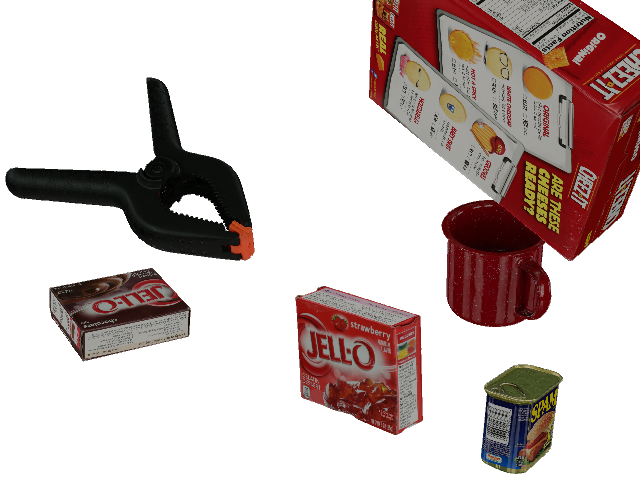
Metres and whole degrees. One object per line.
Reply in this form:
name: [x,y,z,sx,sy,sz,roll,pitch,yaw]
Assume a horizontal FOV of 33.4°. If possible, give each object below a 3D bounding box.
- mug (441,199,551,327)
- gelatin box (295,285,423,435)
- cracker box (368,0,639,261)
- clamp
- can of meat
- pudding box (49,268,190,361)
mug: [0.159,0.027,0.929,0.093,0.081,0.117,-20,36,-26]
gelatin box: [0.023,0.075,0.685,0.030,0.073,0.089,-19,24,-42]
cracker box: [0.131,-0.111,0.753,0.072,0.214,0.164,-38,-26,-21]
clamp: [-0.125,-0.053,0.857,0.210,0.036,0.164,27,56,25]
can of meat: [0.210,0.187,1.122,0.058,0.084,0.101,13,17,32]
pudding box: [-0.195,0.070,1.036,0.113,0.039,0.090,-13,31,-29]
